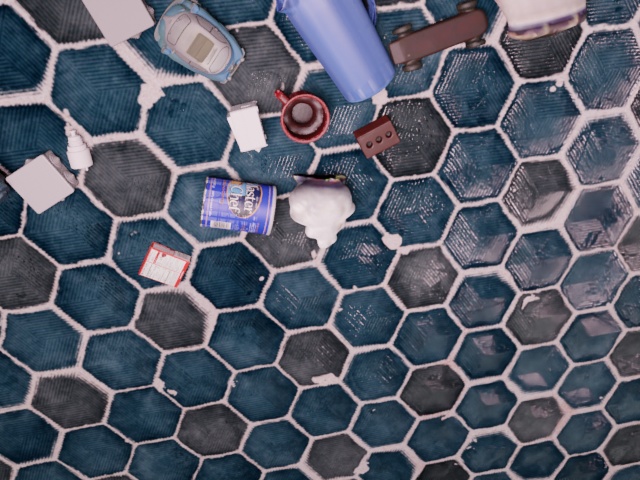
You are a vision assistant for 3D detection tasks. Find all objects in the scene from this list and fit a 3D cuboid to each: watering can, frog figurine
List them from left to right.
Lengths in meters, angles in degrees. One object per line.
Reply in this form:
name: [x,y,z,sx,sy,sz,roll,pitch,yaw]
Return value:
frog figurine: [0.003,-0.054,1.069,0.138,0.123,0.158,-6,104,-27]
watering can: [0.371,-0.477,0.946,0.348,0.106,0.220,-17,115,-2]
